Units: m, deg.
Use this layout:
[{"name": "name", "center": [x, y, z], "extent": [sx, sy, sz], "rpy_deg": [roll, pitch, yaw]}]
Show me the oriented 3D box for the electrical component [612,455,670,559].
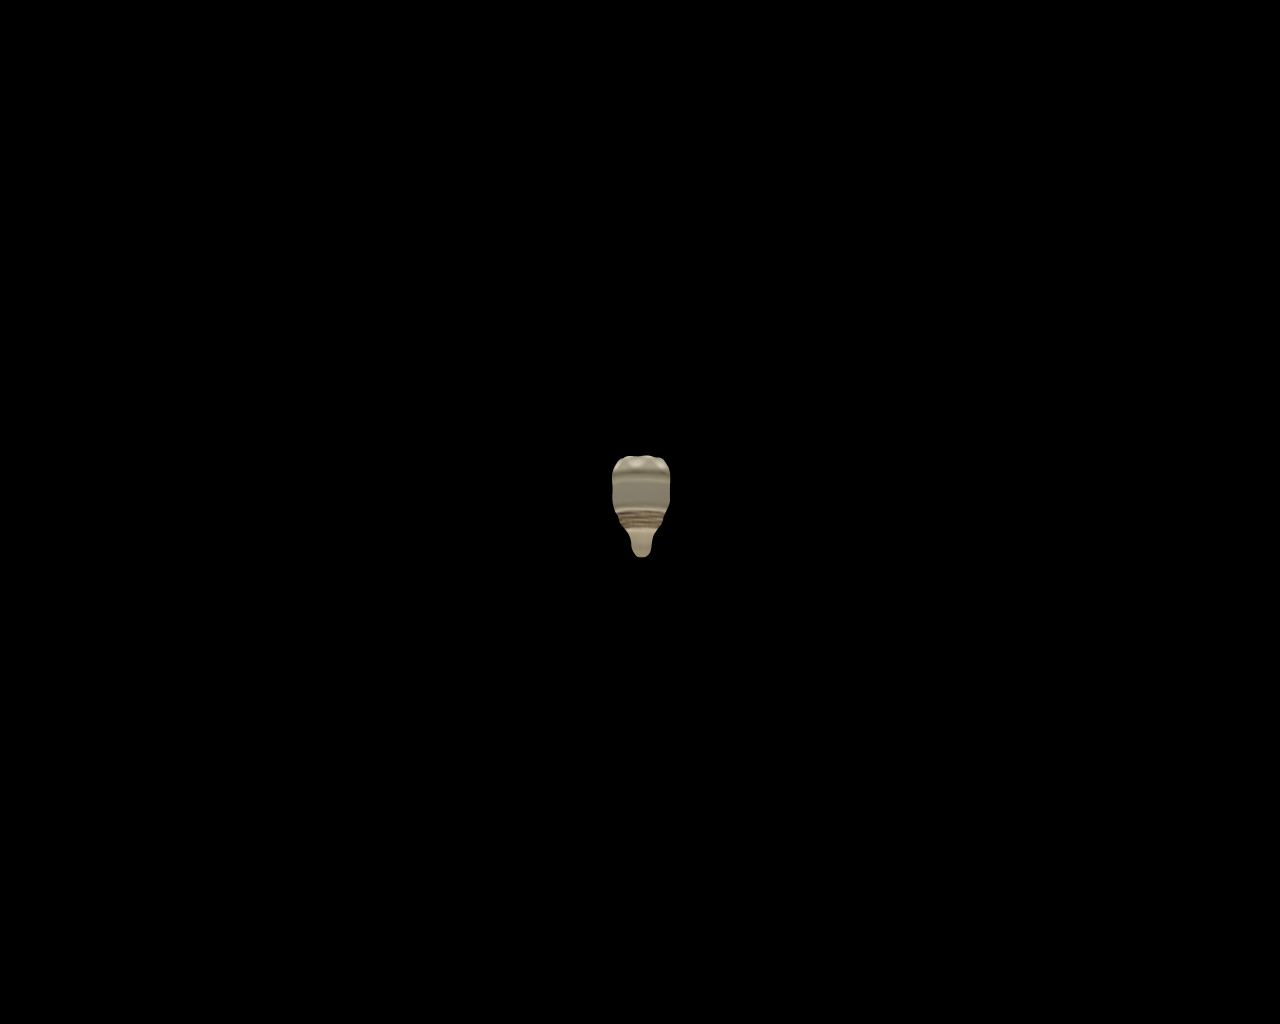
[{"name": "electrical component", "center": [0.001, -0.003, 0.650], "extent": [0.035, 0.061, 0.035], "rpy_deg": [0, -5, 0]}]
